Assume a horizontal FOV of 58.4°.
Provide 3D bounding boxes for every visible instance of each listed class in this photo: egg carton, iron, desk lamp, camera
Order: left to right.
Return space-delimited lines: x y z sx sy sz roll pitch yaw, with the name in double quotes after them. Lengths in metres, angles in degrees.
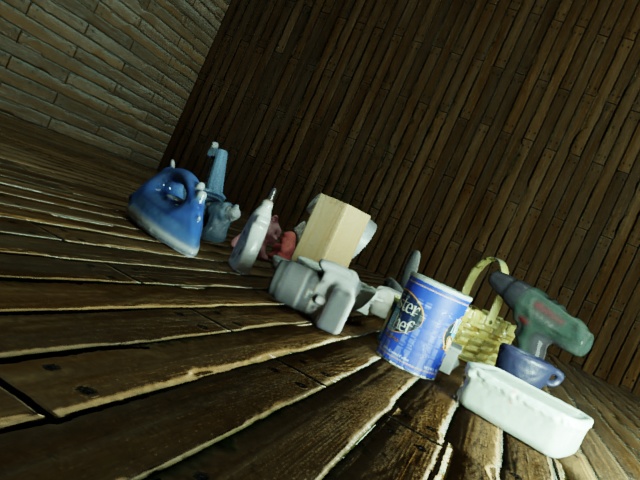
-0.267 -0.069 1.089 0.119 0.141 0.257 23 3 -40 "iron"
-0.009 0.076 0.939 0.137 0.101 0.143 24 2 0 "camera"
0.013 0.005 1.438 0.203 0.213 0.118 24 2 -11 "desk lamp"
0.178 0.160 1.398 0.107 0.069 0.151 25 2 17 "egg carton"

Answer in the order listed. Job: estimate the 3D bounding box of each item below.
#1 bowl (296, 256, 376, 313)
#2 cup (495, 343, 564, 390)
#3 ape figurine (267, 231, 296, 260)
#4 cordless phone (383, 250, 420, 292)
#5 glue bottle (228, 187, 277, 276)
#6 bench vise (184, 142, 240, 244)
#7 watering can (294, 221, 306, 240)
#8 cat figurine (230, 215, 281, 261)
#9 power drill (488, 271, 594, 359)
0.019 0.096 1.096 0.167 0.075 0.167 24 2 -1 "bowl"
0.331 0.233 0.933 0.118 0.095 0.091 24 2 -8 "cup"
-0.095 0.019 1.549 0.076 0.092 0.078 24 2 -3 "ape figurine"
0.233 0.114 1.589 0.094 0.185 0.147 24 2 -7 "cordless phone"
-0.121 -0.021 1.092 0.037 0.173 0.078 23 2 -22 "glue bottle"
-0.247 -0.113 1.352 0.207 0.220 0.122 25 2 19 "bench vise"
0.009 0.007 1.616 0.173 0.194 0.100 23 2 -23 "watering can"
-0.149 -0.016 1.445 0.067 0.118 0.128 26 2 36 "cat figurine"
0.388 0.190 1.100 0.228 0.208 0.076 26 3 40 "power drill"
